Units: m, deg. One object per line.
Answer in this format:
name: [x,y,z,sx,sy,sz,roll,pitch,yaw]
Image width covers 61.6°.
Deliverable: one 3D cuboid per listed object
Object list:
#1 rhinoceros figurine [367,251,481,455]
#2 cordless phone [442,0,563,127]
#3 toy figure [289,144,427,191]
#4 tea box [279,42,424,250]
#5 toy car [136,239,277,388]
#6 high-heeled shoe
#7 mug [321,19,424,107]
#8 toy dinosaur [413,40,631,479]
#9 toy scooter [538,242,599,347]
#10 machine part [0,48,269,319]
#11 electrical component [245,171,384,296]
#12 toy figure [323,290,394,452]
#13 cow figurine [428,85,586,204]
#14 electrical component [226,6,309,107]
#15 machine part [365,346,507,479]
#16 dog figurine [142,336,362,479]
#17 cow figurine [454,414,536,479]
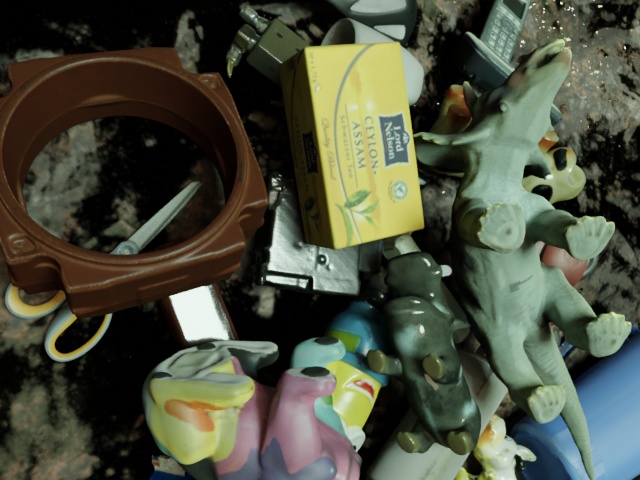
rhinoceros figurine: [0.104,0.105,0.501,0.112,0.073,0.190,-15,89,-50]
cordless phone: [0.243,-0.230,0.662,0.146,0.089,0.184,32,69,-18]
toy figure: [0.043,-0.080,0.571,0.154,0.058,0.064,23,43,-20]
tea box: [0.028,-0.084,0.487,0.098,0.068,0.169,-14,99,-23]
toy car: [-0.103,0.097,0.494,0.089,0.053,0.202,-24,95,-30]
high-heeled shoe: [-0.015,-0.251,0.574,0.249,0.086,0.145,-16,123,-7]
mug: [0.058,-0.168,0.577,0.107,0.081,0.109,8,82,-29]
toy dinosaur: [0.184,0.030,0.522,0.131,0.192,0.404,-14,113,-2]
toy scooter: [0.241,0.054,0.630,0.135,0.075,0.183,12,100,-20]
machine part: [-0.157,-0.052,0.440,0.201,0.087,0.201,-15,72,-23]
electrical component: [-0.001,-0.002,0.547,0.134,0.058,0.115,7,84,-22]
toy figure: [0.023,0.137,0.533,0.082,0.089,0.180,30,65,-10]
cow figurine: [0.215,-0.088,0.623,0.195,0.127,0.085,15,46,-7]
electrical component: [-0.050,-0.183,0.552,0.102,0.045,0.078,30,46,-21]
machine part: [0.125,0.202,0.571,0.079,0.079,0.243,44,70,-14]
dog figurine: [-0.035,0.194,0.414,0.192,0.108,0.219,-3,94,3]
cow figurine: [0.200,0.280,0.601,0.098,0.068,0.167,15,83,-27]
